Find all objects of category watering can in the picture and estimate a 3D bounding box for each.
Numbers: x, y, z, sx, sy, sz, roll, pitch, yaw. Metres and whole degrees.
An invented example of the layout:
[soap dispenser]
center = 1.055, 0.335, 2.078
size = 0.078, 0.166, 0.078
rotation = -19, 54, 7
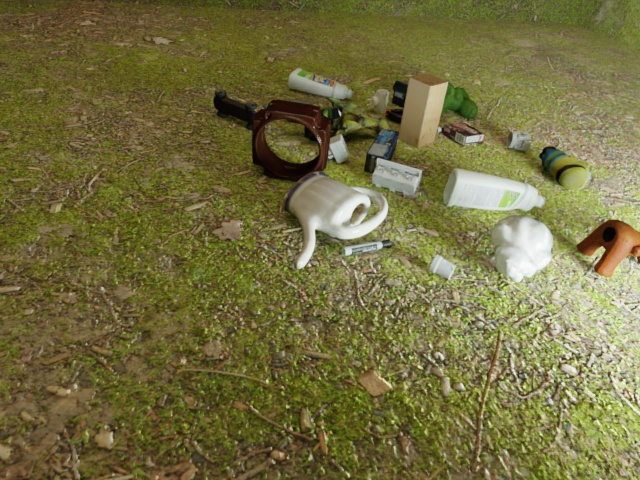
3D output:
[watering can]
center = 0.004, -0.059, 1.177
size = 0.226, 0.101, 0.352
rotation = 29, 41, 31

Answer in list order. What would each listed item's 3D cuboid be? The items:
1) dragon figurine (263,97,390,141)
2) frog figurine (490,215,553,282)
[dragon figurine]
center = 0.041, -0.403, 1.664
size = 0.411, 0.120, 0.248
rotation = 21, 31, 3
[frog figurine]
center = 0.433, 0.015, 1.128
size = 0.139, 0.120, 0.161
rotation = 44, 35, 17
